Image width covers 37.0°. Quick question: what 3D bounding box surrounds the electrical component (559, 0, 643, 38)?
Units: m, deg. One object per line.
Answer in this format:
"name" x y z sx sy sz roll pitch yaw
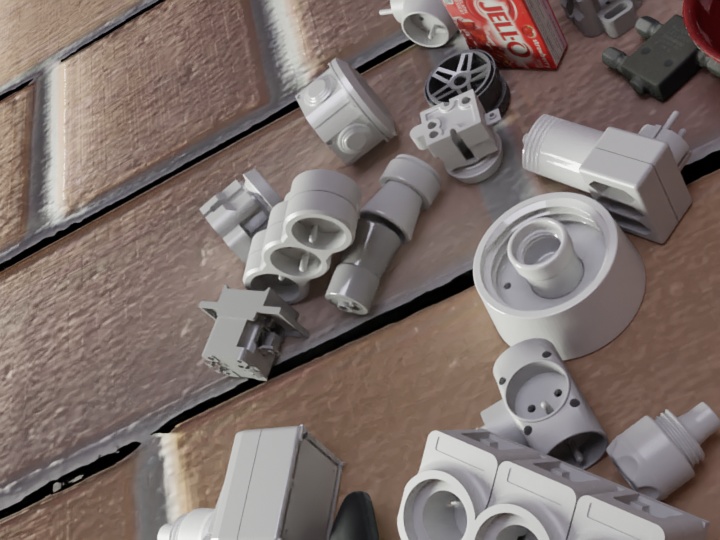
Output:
"electrical component" 0.183 -0.227 0.846 0.058 0.057 0.078 -33 45 7

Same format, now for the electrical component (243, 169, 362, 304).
"electrical component" -0.043 -0.036 0.815 0.138 0.052 0.073 -47 27 52

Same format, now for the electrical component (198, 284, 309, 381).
"electrical component" -0.086 0.049 0.823 0.081 0.042 0.063 3 61 35

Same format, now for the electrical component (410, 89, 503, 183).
"electrical component" 0.080 -0.099 0.817 0.066 0.055 0.048 -22 48 17

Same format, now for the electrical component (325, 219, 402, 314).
"electrical component" 0.000 0.000 0.806 0.044 0.044 0.065 7 66 36

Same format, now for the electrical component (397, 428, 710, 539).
"electrical component" 0.098 0.153 0.586 0.150 0.062 0.089 18 96 41

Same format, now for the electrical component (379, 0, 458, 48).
"electrical component" 0.054 -0.237 0.948 0.079 0.044 0.077 2 58 34

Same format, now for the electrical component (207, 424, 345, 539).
"electrical component" -0.055 0.147 0.714 0.061 0.061 0.096 -9 53 28

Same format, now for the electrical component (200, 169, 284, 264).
"electrical component" -0.091 -0.045 0.886 0.057 0.058 0.078 -41 33 -1

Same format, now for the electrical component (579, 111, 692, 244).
"electrical component" 0.194 -0.070 0.714 0.047 0.065 0.076 26 74 43

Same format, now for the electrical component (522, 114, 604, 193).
"electrical component" 0.150 -0.083 0.769 0.081 0.043 0.043 27 75 43

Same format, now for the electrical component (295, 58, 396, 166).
"electrical component" -0.011 -0.130 0.885 0.051 0.080 0.080 -37 45 12

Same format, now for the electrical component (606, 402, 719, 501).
"electrical component" 0.176 0.100 0.612 0.062 0.043 0.043 -37 45 2

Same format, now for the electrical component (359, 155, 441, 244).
"electrical component" 0.032 -0.054 0.823 0.045 0.045 0.055 15 67 40

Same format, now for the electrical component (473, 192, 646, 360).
"electrical component" 0.127 -0.002 0.709 0.108 0.060 0.108 -17 49 21

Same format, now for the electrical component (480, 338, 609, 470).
"electrical component" 0.101 0.093 0.665 0.079 0.044 0.077 -33 46 9

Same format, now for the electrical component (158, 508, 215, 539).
"electrical component" -0.110 0.184 0.735 0.062 0.043 0.043 -5 55 33
